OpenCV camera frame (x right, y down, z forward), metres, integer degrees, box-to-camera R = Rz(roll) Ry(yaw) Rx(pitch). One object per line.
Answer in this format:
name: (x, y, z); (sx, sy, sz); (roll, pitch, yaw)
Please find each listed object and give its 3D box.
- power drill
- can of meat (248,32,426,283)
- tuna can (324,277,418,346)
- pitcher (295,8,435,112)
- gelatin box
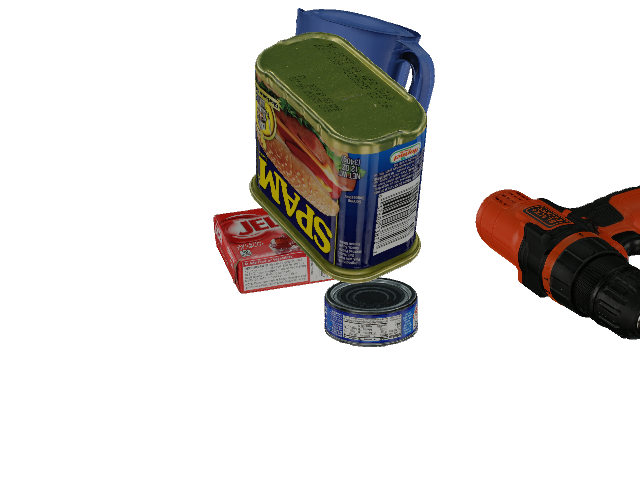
power drill: (0.227, -0.001, 0.739); (0.187, 0.057, 0.185); (-12, 29, -20)
can of meat: (0.007, -0.043, 0.532); (0.057, 0.084, 0.102); (-22, 48, -25)
tuna can: (0.046, 0.063, 0.966); (0.086, 0.034, 0.086); (-1, 20, 0)
pitcher: (0.026, -0.120, 1.147); (0.145, 0.243, 0.149); (10, 18, -7)
gelatin box: (-0.024, 0.002, 0.740); (0.089, 0.030, 0.073); (-8, 28, -14)
